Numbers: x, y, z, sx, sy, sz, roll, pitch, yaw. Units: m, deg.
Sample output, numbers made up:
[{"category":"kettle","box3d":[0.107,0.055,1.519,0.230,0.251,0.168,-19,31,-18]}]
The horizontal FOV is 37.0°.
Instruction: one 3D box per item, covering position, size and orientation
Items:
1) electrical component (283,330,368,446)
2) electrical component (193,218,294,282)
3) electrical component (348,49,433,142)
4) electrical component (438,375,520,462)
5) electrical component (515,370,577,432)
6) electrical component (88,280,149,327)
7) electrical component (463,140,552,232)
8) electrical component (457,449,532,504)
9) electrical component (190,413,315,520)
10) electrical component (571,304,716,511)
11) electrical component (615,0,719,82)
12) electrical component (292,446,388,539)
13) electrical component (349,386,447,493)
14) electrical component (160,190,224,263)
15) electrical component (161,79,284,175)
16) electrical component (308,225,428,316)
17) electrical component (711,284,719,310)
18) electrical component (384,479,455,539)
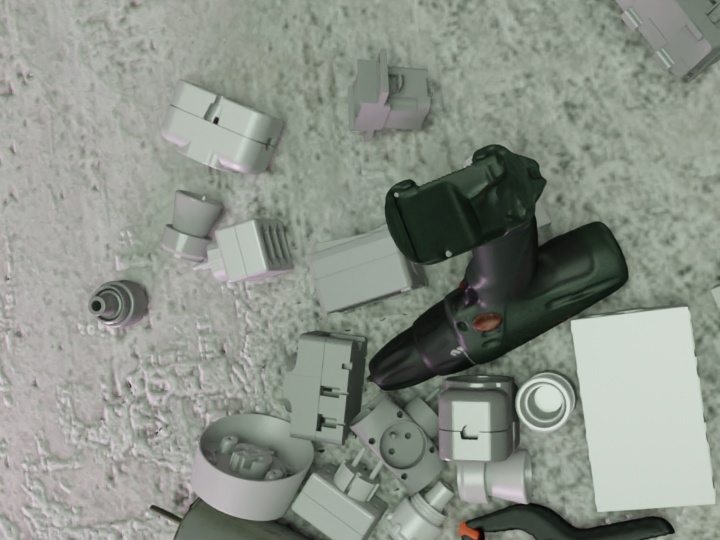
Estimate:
[{"category":"electrical component","box3d":[-0.031,0.100,0.928,0.056,0.050,0.089,7,93,16]},{"category":"electrical component","box3d":[-0.109,-0.012,0.941,0.077,0.066,0.047,-16,87,16]},{"category":"electrical component","box3d":[0.025,-0.144,0.896,0.064,0.081,0.042,1,68,-11]},{"category":"electrical component","box3d":[0.097,0.117,0.867,0.054,0.095,0.059,-1,91,17]},{"category":"electrical component","box3d":[0.152,0.105,0.872,0.045,0.055,0.045,0,91,17]},{"category":"electrical component","box3d":[-0.224,0.031,0.978,0.043,0.062,0.043,0,91,17]},{"category":"electrical component","box3d":[0.105,-0.055,0.888,0.079,0.044,0.077,-28,83,15]},{"category":"electrical component","box3d":[0.112,0.171,0.891,0.055,0.045,0.045,-3,90,17]},{"category":"electrical component","box3d":[-0.095,0.169,0.927,0.099,0.099,0.064,24,104,15]},{"category":"electrical component","box3d":[0.223,0.106,0.847,0.089,0.062,0.150,-8,89,17]},{"category":"electrical component","box3d":[0.237,-0.212,0.829,0.121,0.063,0.078,55,144,9]},{"category":"electrical component","box3d":[-0.007,0.189,0.925,0.066,0.047,0.076,34,100,13]},{"category":"electrical component","box3d":[0.046,0.133,0.907,0.079,0.044,0.077,-43,93,-7]},{"category":"electrical component","box3d":[-0.152,-0.039,0.964,0.045,0.045,0.055,21,97,15]},{"category":"electrical component","box3d":[-0.123,-0.122,0.949,0.095,0.054,0.059,24,98,15]},{"category":"electrical component","box3d":[0.000,0.000,0.911,0.096,0.062,0.061,-18,85,16]},{"category":"electrical component","box3d":[0.308,0.023,0.830,0.055,0.048,0.066,-25,84,23]},{"category":"electrical component","box3d":[0.054,0.206,0.910,0.048,0.048,0.062,41,95,12]}]
